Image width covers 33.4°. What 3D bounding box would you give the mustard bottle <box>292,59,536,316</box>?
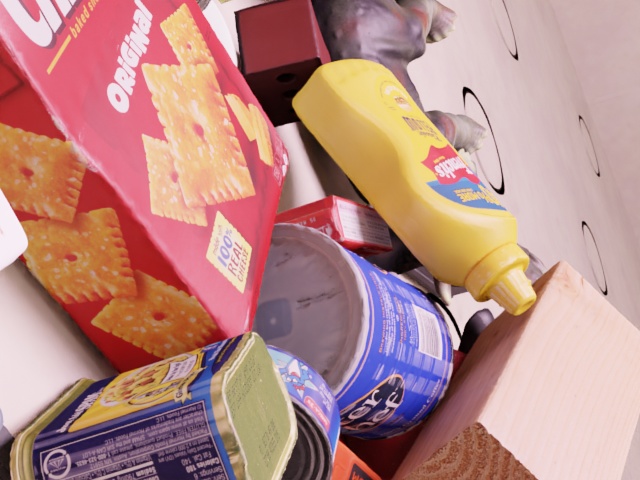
[{"bbox_3d":[0.067,-0.030,0.665,0.096,0.058,0.192,3,44,-55],"label":"mustard bottle"}]

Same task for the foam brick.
[{"bbox_3d":[-0.022,-0.118,0.712,0.078,0.053,0.051,61,17,-66],"label":"foam brick"}]

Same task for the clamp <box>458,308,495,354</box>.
[{"bbox_3d":[0.099,0.111,0.843,0.120,0.039,0.171,34,-42,55],"label":"clamp"}]

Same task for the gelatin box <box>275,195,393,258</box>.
[{"bbox_3d":[-0.004,0.001,0.660,0.089,0.073,0.030,10,66,-66],"label":"gelatin box"}]

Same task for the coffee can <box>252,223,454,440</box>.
[{"bbox_3d":[0.005,0.057,0.602,0.140,0.103,0.103,28,48,-61],"label":"coffee can"}]

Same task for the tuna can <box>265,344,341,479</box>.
[{"bbox_3d":[-0.034,0.091,0.505,0.086,0.086,0.033,63,22,-24],"label":"tuna can"}]

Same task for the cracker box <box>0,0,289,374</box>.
[{"bbox_3d":[-0.097,-0.065,0.485,0.213,0.072,0.164,58,25,-32],"label":"cracker box"}]

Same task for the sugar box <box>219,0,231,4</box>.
[{"bbox_3d":[-0.046,-0.250,0.706,0.048,0.093,0.176,40,33,-56],"label":"sugar box"}]

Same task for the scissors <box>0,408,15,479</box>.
[{"bbox_3d":[-0.136,0.064,0.372,0.202,0.016,0.096,69,23,-12],"label":"scissors"}]

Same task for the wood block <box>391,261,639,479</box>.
[{"bbox_3d":[0.126,0.108,0.640,0.091,0.090,0.205,43,33,2],"label":"wood block"}]

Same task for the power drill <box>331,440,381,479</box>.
[{"bbox_3d":[-0.006,0.197,0.536,0.184,0.057,0.187,53,31,-46],"label":"power drill"}]

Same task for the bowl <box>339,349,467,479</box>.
[{"bbox_3d":[0.084,0.124,0.714,0.162,0.055,0.162,26,37,-22],"label":"bowl"}]

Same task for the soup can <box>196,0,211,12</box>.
[{"bbox_3d":[-0.095,-0.176,0.580,0.068,0.069,0.102,29,48,-60],"label":"soup can"}]

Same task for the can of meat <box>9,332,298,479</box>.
[{"bbox_3d":[-0.060,0.079,0.423,0.102,0.084,0.057,-57,127,-78],"label":"can of meat"}]
